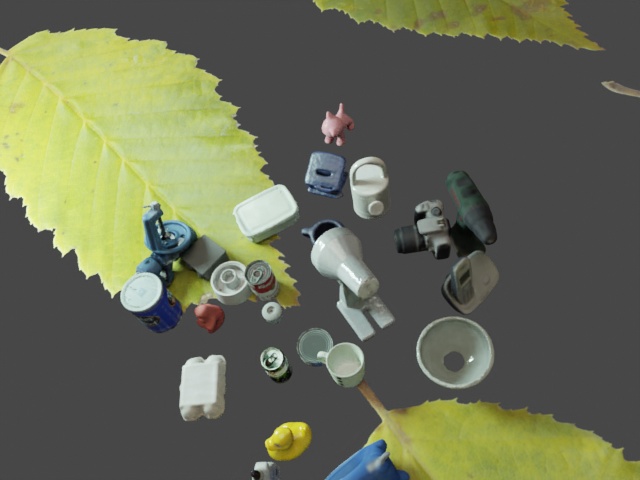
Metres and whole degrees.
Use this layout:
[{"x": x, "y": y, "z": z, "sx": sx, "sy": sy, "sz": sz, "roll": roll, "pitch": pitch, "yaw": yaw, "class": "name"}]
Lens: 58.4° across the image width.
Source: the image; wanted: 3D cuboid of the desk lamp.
[{"x": 0.080, "y": 0.097, "z": 1.325, "sx": 0.118, "sy": 0.214, "sz": 0.202, "roll": -32, "pitch": 60, "yaw": -10, "class": "desk lamp"}]

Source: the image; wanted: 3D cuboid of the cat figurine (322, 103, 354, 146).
[{"x": 0.046, "y": -0.333, "z": 1.641, "sx": 0.067, "sy": 0.118, "sz": 0.128, "roll": 16, "pitch": 64, "yaw": 18, "class": "cat figurine"}]

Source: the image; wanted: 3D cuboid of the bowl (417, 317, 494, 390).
[{"x": 0.299, "y": 0.260, "z": 1.275, "sx": 0.167, "sy": 0.075, "sz": 0.167, "roll": -4, "pitch": 59, "yaw": 7, "class": "bowl"}]

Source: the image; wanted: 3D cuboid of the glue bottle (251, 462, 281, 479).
[{"x": -0.113, "y": 0.482, "z": 1.153, "sx": 0.037, "sy": 0.173, "sz": 0.078, "roll": -6, "pitch": 59, "yaw": 6, "class": "glue bottle"}]

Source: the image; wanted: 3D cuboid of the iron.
[{"x": 0.048, "y": 0.503, "z": 1.133, "sx": 0.258, "sy": 0.142, "sz": 0.118, "roll": -34, "pitch": 60, "yaw": -11, "class": "iron"}]

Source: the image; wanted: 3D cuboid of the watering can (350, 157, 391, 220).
[{"x": 0.131, "y": -0.138, "z": 1.467, "sx": 0.101, "sy": 0.194, "sz": 0.172, "roll": -31, "pitch": 60, "yaw": -9, "class": "watering can"}]

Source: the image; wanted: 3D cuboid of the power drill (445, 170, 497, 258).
[{"x": 0.359, "y": -0.043, "z": 1.365, "sx": 0.075, "sy": 0.209, "sz": 0.229, "roll": -16, "pitch": 58, "yaw": 0, "class": "power drill"}]

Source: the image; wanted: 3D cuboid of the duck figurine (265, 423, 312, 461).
[{"x": -0.070, "y": 0.426, "z": 1.230, "sx": 0.104, "sy": 0.086, "sz": 0.077, "roll": -25, "pitch": 59, "yaw": -6, "class": "duck figurine"}]

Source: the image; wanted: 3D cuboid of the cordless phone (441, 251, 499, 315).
[{"x": 0.347, "y": 0.075, "z": 1.311, "sx": 0.094, "sy": 0.185, "sz": 0.148, "roll": 35, "pitch": 71, "yaw": 26, "class": "cordless phone"}]

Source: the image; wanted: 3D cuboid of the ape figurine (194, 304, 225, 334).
[{"x": -0.277, "y": 0.185, "z": 1.403, "sx": 0.076, "sy": 0.092, "sz": 0.077, "roll": -19, "pitch": 58, "yaw": -2, "class": "ape figurine"}]

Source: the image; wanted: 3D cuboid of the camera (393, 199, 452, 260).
[{"x": 0.253, "y": -0.026, "z": 1.436, "sx": 0.136, "sy": 0.101, "sz": 0.143, "roll": -10, "pitch": 59, "yaw": 4, "class": "camera"}]

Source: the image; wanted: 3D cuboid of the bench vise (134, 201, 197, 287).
[{"x": -0.402, "y": 0.015, "z": 1.449, "sx": 0.121, "sy": 0.220, "sz": 0.207, "roll": 7, "pitch": 61, "yaw": 13, "class": "bench vise"}]

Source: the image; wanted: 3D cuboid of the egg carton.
[{"x": -0.268, "y": 0.342, "z": 1.322, "sx": 0.107, "sy": 0.069, "sz": 0.150, "roll": -8, "pitch": 59, "yaw": 5, "class": "egg carton"}]

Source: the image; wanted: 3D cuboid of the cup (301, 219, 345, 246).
[{"x": 0.013, "y": 0.005, "z": 1.460, "sx": 0.117, "sy": 0.095, "sz": 0.092, "roll": 10, "pitch": 62, "yaw": 15, "class": "cup"}]

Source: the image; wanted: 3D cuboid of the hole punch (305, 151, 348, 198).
[{"x": 0.018, "y": -0.179, "z": 1.570, "sx": 0.108, "sy": 0.091, "sz": 0.101, "roll": 13, "pitch": 63, "yaw": 16, "class": "hole punch"}]
